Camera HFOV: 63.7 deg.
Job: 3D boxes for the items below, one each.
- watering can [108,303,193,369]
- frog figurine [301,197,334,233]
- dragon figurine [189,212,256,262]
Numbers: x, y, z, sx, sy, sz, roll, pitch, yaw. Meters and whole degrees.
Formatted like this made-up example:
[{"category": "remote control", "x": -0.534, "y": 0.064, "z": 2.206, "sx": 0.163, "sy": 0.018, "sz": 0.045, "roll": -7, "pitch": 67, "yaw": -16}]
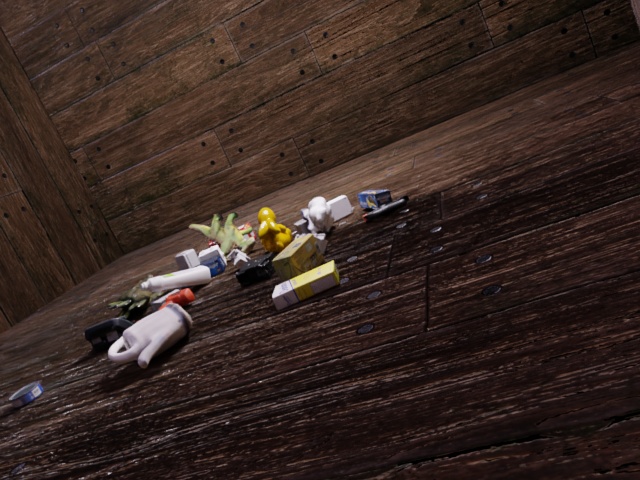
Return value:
[{"category": "watering can", "x": -0.439, "y": 0.262, "z": 1.373, "sx": 0.227, "sy": 0.103, "sz": 0.346, "roll": -32, "pitch": 15, "yaw": -32}, {"category": "frog figurine", "x": 0.006, "y": -0.095, "z": 1.892, "sx": 0.123, "sy": 0.139, "sz": 0.157, "roll": 0, "pitch": -18, "yaw": -21}, {"category": "dragon figurine", "x": -0.440, "y": 0.010, "z": 2.237, "sx": 0.409, "sy": 0.249, "sz": 0.120, "roll": -6, "pitch": -44, "yaw": 25}]
